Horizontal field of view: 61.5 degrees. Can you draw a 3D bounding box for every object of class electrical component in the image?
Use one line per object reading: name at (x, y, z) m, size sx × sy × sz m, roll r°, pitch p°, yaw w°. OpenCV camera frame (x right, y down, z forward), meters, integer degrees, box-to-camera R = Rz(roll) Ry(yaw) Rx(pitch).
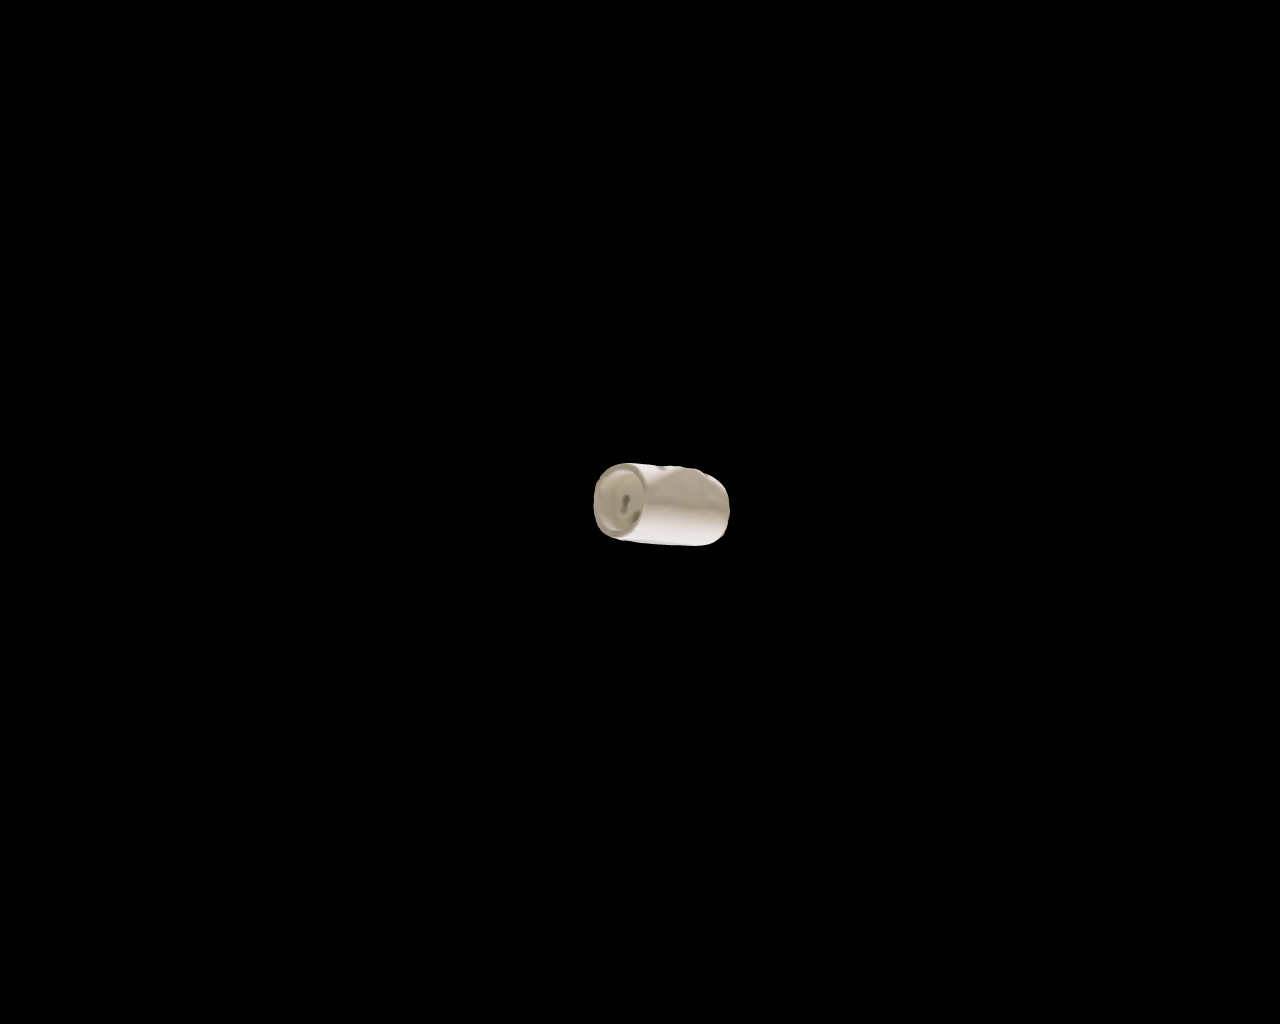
electrical component at (0.001, -0.003, 0.650) m, size 0.079 × 0.044 × 0.077 m, roll -6°, pitch -9°, yaw 43°
